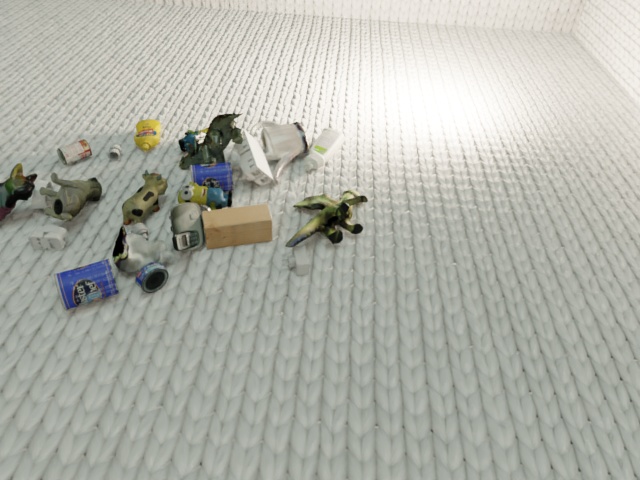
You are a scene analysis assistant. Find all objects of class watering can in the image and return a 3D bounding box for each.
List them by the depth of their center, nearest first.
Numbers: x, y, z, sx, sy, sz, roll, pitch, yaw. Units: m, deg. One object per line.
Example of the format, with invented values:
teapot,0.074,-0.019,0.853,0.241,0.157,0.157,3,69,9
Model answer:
watering can,-0.143,-0.352,1.996,0.225,0.355,0.101,-15,-35,-16

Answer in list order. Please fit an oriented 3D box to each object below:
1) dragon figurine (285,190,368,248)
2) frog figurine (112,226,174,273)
dragon figurine,0.005,-0.086,1.706,0.414,0.120,0.245,-20,26,-30
frog figurine,-0.520,0.041,1.520,0.158,0.121,0.139,20,16,-40
